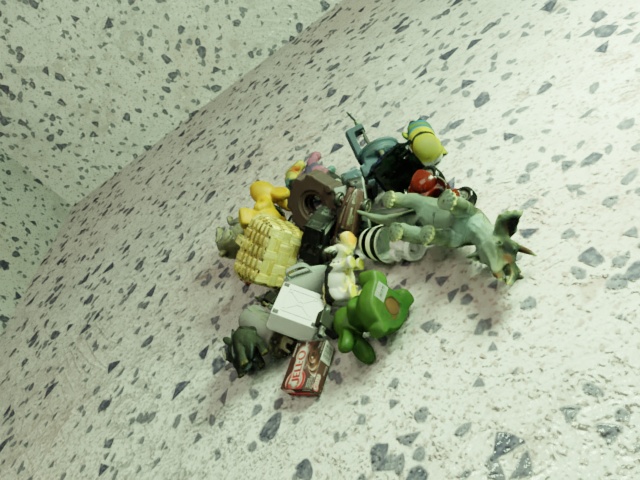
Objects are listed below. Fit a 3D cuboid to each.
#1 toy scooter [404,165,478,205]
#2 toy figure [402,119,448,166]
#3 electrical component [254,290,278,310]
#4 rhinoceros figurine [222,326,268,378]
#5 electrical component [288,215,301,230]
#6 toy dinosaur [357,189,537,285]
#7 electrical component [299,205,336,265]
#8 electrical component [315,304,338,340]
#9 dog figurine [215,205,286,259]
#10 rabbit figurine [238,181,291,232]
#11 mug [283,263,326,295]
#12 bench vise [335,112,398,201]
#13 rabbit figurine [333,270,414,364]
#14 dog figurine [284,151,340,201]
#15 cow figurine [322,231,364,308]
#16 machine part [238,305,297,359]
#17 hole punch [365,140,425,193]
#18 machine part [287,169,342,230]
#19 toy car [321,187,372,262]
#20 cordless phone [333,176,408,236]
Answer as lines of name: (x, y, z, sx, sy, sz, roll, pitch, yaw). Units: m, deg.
toy scooter: (0.251, -0.091, 1.214, 0.135, 0.075, 0.184, -42, 41, -5)
toy figure: (0.263, -0.259, 1.395, 0.082, 0.089, 0.180, -35, 34, 23)
electrical component: (-0.114, 0.158, 1.323, 0.045, 0.078, 0.102, -47, 31, -12)
rhinoceros figurine: (-0.181, 0.253, 1.237, 0.073, 0.112, 0.190, -27, -16, -26)
electrical component: (-0.059, -0.047, 1.539, 0.075, 0.047, 0.119, 3, 53, 50)
toy dinosaur: (0.249, -0.031, 1.071, 0.405, 0.192, 0.131, 27, 101, 62)
electrical component: (-0.003, -0.004, 1.344, 0.058, 0.134, 0.115, 20, 36, 17)
electrical component: (0.020, 0.183, 1.156, 0.021, 0.063, 0.094, -40, 18, 33)
dog figurine: (-0.205, -0.021, 1.606, 0.191, 0.121, 0.172, -16, 43, 33)
rabbit figurine: (-0.156, -0.102, 1.531, 0.162, 0.121, 0.173, -16, 55, 10)
mug: (-0.029, 0.096, 1.287, 0.107, 0.109, 0.081, -24, 28, 6)
bench vise: (0.122, -0.223, 1.448, 0.224, 0.128, 0.241, -27, 61, 11)
rabbit figurine: (0.092, 0.167, 1.083, 0.170, 0.121, 0.159, -35, 34, 48)
dog figurine: (-0.017, -0.149, 1.564, 0.191, 0.108, 0.219, -30, 36, 19)
cow figurine: (0.047, 0.067, 1.212, 0.098, 0.068, 0.167, -17, 64, 32)
machine part: (-0.127, 0.214, 1.273, 0.079, 0.079, 0.243, -51, 33, -13)
hole punch: (0.193, -0.168, 1.336, 0.142, 0.115, 0.092, -41, 4, 4)
machine part: (-0.008, -0.095, 1.420, 0.179, 0.179, 0.056, -14, 9, 39)
toy car: (0.061, -0.023, 1.269, 0.089, 0.053, 0.202, 19, 105, 29)
cordless phone: (0.132, -0.087, 1.298, 0.184, 0.146, 0.088, -7, 1, 33)
